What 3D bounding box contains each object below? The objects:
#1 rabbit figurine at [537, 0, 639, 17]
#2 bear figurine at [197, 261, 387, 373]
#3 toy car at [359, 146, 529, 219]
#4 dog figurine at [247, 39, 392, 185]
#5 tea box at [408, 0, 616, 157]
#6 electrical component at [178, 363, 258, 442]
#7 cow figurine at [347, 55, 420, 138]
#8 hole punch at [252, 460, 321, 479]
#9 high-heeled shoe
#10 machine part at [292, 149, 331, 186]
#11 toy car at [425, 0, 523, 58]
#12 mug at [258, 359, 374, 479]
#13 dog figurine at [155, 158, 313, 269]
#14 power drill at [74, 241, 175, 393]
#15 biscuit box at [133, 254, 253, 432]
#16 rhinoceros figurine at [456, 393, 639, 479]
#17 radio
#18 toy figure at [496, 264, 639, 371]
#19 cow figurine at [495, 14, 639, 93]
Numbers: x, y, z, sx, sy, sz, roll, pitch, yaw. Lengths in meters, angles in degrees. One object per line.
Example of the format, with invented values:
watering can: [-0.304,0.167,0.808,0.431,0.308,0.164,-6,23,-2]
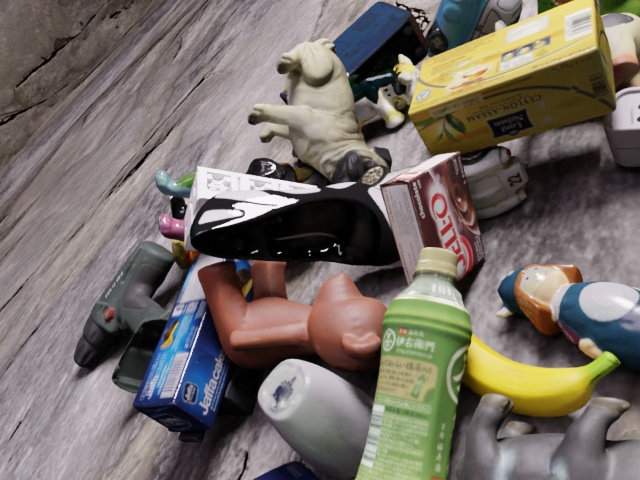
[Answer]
rabbit figurine: [0.336,-0.339,0.627,0.170,0.159,0.121,-35,25,-15]
bear figurine: [-0.014,0.069,0.535,0.196,0.120,0.132,-16,82,38]
toy car: [0.121,-0.051,0.582,0.202,0.073,0.056,-10,44,36]
dog figurine: [0.029,-0.151,0.687,0.172,0.191,0.121,-61,-9,7]
tea box: [0.178,-0.148,0.509,0.170,0.068,0.098,-12,42,37]
electrical component: [-0.110,0.170,0.596,0.075,0.047,0.119,-16,45,31]
cow figurine: [0.083,-0.207,0.750,0.167,0.098,0.068,-23,35,25]
hole punch: [-0.030,0.243,0.422,0.116,0.092,0.142,-48,34,-12]
high-heeled shoe: [-0.001,-0.002,0.539,0.249,0.086,0.145,15,29,17]
machine part: [-0.004,-0.131,0.783,0.139,0.039,0.084,46,132,44]
toy car: [0.215,-0.305,0.715,0.103,0.161,0.109,32,65,7]
mug: [-0.008,0.145,0.479,0.081,0.107,0.110,-45,39,-5]
dog figurine: [-0.112,-0.040,0.764,0.219,0.191,0.108,-7,59,-2]
power drill: [-0.266,0.127,0.756,0.232,0.086,0.207,-59,32,3]
biscuit box: [-0.128,0.103,0.589,0.059,0.062,0.203,-16,42,29]
rhinoceros figurine: [0.174,0.159,0.329,0.190,0.073,0.112,-2,52,42]
radio: [0.055,-0.272,0.861,0.229,0.073,0.131,-44,38,2]
toy figure: [0.204,0.052,0.422,0.064,0.057,0.155,-15,23,-31]
cow figurine: [0.252,-0.195,0.596,0.195,0.085,0.127,-4,57,43]
